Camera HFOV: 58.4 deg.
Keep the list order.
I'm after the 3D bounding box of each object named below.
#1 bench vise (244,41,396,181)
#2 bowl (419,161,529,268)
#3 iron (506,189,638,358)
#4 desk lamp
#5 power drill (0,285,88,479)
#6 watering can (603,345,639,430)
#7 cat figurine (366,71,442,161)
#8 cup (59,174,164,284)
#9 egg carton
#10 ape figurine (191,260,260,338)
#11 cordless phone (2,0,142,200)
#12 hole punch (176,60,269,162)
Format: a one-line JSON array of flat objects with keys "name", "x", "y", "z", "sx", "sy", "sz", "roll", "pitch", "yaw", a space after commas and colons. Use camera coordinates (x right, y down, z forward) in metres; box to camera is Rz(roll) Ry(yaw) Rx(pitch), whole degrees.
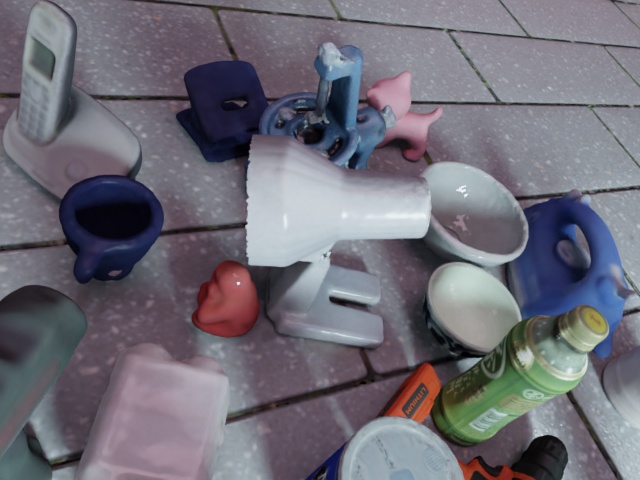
[{"name": "bench vise", "x": 0.014, "y": -0.159, "z": 0.700, "sx": 0.121, "sy": 0.219, "sz": 0.208, "roll": 41, "pitch": 49, "yaw": 10}, {"name": "bowl", "x": 0.188, "y": -0.023, "z": 0.770, "sx": 0.168, "sy": 0.074, "sz": 0.167, "roll": 13, "pitch": 50, "yaw": -15}, {"name": "iron", "x": 0.331, "y": 0.016, "z": 0.759, "sx": 0.119, "sy": 0.141, "sz": 0.258, "roll": 13, "pitch": 50, "yaw": -15}, {"name": "desk lamp", "x": 0.005, "y": 0.002, "z": 0.573, "sx": 0.203, "sy": 0.213, "sz": 0.118, "roll": 12, "pitch": 50, "yaw": -15}, {"name": "power drill", "x": -0.225, "y": 0.148, "z": 0.356, "sx": 0.075, "sy": 0.208, "sz": 0.230, "roll": 23, "pitch": 48, "yaw": -6}, {"name": "watering can", "x": 0.437, "y": 0.151, "z": 0.665, "sx": 0.101, "sy": 0.194, "sz": 0.173, "roll": 19, "pitch": 48, "yaw": -9}, {"name": "cat figurine", "x": 0.117, "y": -0.189, "z": 0.840, "sx": 0.128, "sy": 0.117, "sz": 0.067, "roll": 14, "pitch": 49, "yaw": -14}, {"name": "cup", "x": -0.206, "y": 0.008, "z": 0.552, "sx": 0.092, "sy": 0.095, "sz": 0.118, "roll": 18, "pitch": 49, "yaw": -10}, {"name": "egg carton", "x": -0.134, "y": 0.161, "z": 0.480, "sx": 0.107, "sy": 0.069, "sz": 0.150, "roll": 16, "pitch": 49, "yaw": -12}, {"name": "ape figurine", "x": -0.092, "y": 0.053, "z": 0.571, "sx": 0.076, "sy": 0.092, "sz": 0.078, "roll": 41, "pitch": 49, "yaw": 11}, {"name": "cordless phone", "x": -0.249, "y": -0.131, "z": 0.582, "sx": 0.147, "sy": 0.185, "sz": 0.094, "roll": 35, "pitch": 48, "yaw": 6}, {"name": "hole punch", "x": -0.114, "y": -0.167, "z": 0.735, "sx": 0.109, "sy": 0.091, "sz": 0.101, "roll": -23, "pitch": 66, "yaw": -36}]
